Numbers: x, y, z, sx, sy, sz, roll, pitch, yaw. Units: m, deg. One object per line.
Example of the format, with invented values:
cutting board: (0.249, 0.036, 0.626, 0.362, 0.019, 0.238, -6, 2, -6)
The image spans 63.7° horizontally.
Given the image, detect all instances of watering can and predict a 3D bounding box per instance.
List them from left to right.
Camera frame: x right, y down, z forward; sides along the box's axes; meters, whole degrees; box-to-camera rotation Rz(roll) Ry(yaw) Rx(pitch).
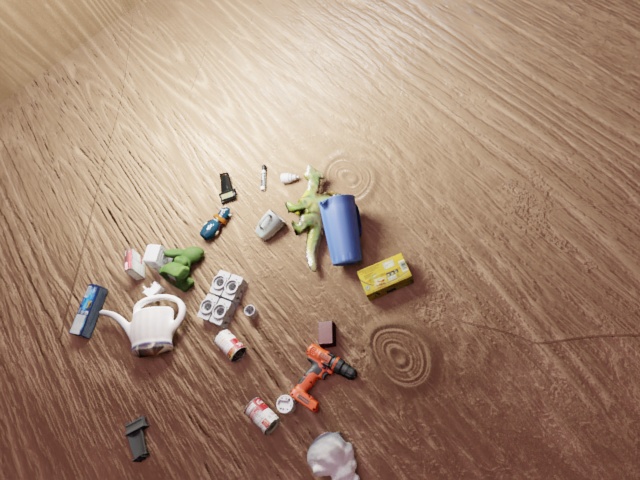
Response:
watering can: (-0.652, 0.320, 1.884, 0.347, 0.102, 0.229, -12, 62, 9)

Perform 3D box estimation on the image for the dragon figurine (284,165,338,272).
dragon figurine: (0.006, -0.097, 1.928, 0.243, 0.120, 0.417, -21, 69, -5)

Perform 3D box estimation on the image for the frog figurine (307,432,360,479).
frog figurine: (0.042, 0.657, 1.518, 0.138, 0.119, 0.162, -21, 47, -17)
